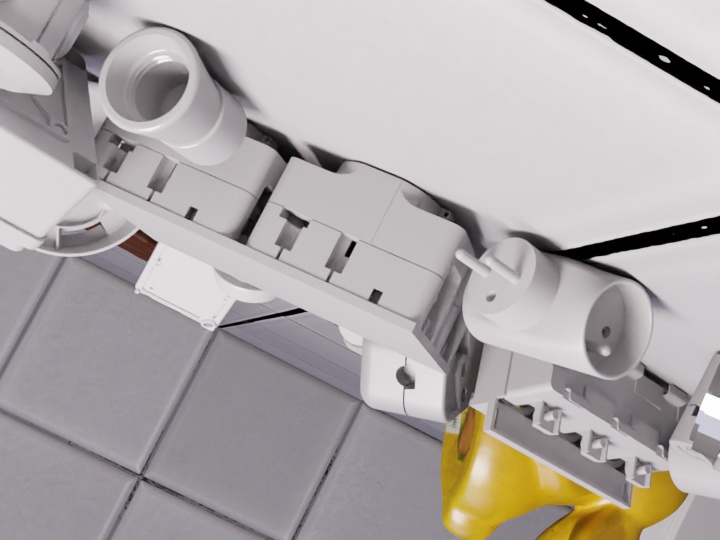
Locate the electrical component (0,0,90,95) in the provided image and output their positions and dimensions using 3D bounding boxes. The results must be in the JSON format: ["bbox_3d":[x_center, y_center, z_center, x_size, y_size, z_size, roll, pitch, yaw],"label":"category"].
[{"bbox_3d":[-0.141,-0.104,0.401,0.080,0.051,0.080,26,171,4],"label":"electrical component"}]

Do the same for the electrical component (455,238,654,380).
[{"bbox_3d":[0.074,0.011,0.469,0.079,0.043,0.077,33,169,-34],"label":"electrical component"}]

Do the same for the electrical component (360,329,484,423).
[{"bbox_3d":[0.040,0.050,0.636,0.059,0.053,0.095,8,-167,24],"label":"electrical component"}]

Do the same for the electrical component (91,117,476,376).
[{"bbox_3d":[-0.034,-0.022,0.537,0.186,0.060,0.105,24,171,18],"label":"electrical component"}]

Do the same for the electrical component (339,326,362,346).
[{"bbox_3d":[0.000,0.020,0.677,0.044,0.044,0.065,24,157,19],"label":"electrical component"}]

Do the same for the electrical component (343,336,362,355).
[{"bbox_3d":[0.032,0.042,0.740,0.059,0.053,0.095,31,170,-25],"label":"electrical component"}]

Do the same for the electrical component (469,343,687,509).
[{"bbox_3d":[0.131,0.078,0.619,0.121,0.078,0.063,31,148,-29],"label":"electrical component"}]

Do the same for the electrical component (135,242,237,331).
[{"bbox_3d":[-0.104,-0.010,0.719,0.062,0.061,0.096,28,140,-11],"label":"electrical component"}]

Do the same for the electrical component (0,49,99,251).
[{"bbox_3d":[-0.179,-0.079,0.485,0.109,0.056,0.108,34,-154,-40],"label":"electrical component"}]

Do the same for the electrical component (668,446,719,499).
[{"bbox_3d":[0.226,0.109,0.592,0.079,0.043,0.077,16,171,-37],"label":"electrical component"}]

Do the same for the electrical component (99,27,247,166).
[{"bbox_3d":[-0.074,-0.069,0.452,0.044,0.044,0.065,24,176,20],"label":"electrical component"}]

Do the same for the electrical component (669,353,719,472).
[{"bbox_3d":[0.178,0.069,0.494,0.055,0.047,0.055,25,172,4],"label":"electrical component"}]

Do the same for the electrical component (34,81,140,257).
[{"bbox_3d":[-0.165,-0.058,0.607,0.099,0.099,0.064,31,176,-26],"label":"electrical component"}]

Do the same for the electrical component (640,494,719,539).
[{"bbox_3d":[0.280,0.229,0.933,0.109,0.108,0.056,33,172,-36],"label":"electrical component"}]

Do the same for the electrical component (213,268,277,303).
[{"bbox_3d":[-0.062,-0.015,0.636,0.066,0.055,0.048,28,-143,19],"label":"electrical component"}]
